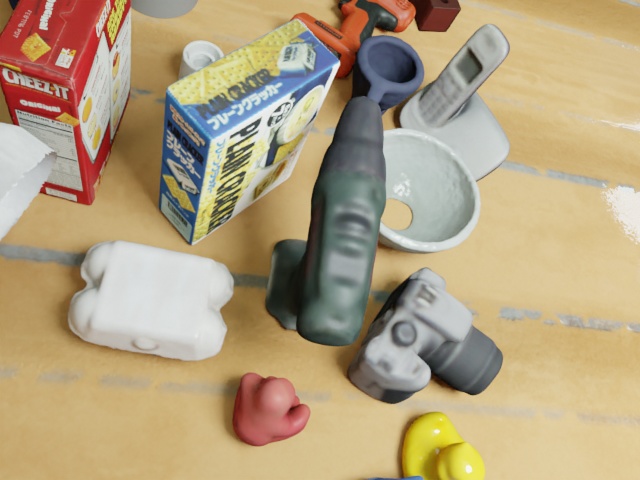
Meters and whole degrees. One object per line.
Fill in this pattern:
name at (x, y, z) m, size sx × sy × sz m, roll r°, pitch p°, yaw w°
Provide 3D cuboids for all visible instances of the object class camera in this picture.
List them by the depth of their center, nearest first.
camera at (0.124, 0.117, 0.617) m, size 0.137 × 0.100 × 0.143 m, roll 36°, pitch 60°, yaw 1°

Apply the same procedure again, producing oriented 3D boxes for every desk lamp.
desk lamp at (-0.330, -0.049, 0.484) m, size 0.203 × 0.213 × 0.118 m, roll 28°, pitch 60°, yaw -3°

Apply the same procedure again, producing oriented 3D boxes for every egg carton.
egg carton at (-0.164, 0.061, 0.568) m, size 0.150 × 0.069 × 0.107 m, roll 11°, pitch 63°, yaw -12°

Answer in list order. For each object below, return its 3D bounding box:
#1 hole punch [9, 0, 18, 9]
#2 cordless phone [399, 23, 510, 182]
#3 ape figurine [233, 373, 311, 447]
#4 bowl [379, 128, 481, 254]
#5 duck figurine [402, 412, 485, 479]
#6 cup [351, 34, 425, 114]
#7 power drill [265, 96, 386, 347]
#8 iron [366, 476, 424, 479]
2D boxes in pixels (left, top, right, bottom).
hole punch at (-0.314, -0.302, 0.679) m, size 0.101 × 0.091 × 0.108 m, roll -27°, pitch 76°, yaw -27°
cordless phone at (0.192, -0.164, 0.724) m, size 0.094 × 0.185 × 0.147 m, roll -27°, pitch 76°, yaw -27°
ape figurine at (-0.046, 0.157, 0.548) m, size 0.076 × 0.092 × 0.078 m, roll -34°, pitch 79°, yaw -28°
bowl at (0.106, -0.049, 0.705) m, size 0.168 × 0.074 × 0.167 m, roll 7°, pitch 64°, yaw -15°
duck figurine at (0.131, 0.224, 0.577) m, size 0.078 × 0.086 × 0.104 m, roll 0°, pitch 66°, yaw -18°
cup at (0.074, -0.196, 0.753) m, size 0.092 × 0.095 × 0.118 m, roll 27°, pitch 60°, yaw -4°
power drill at (0.005, 0.002, 0.571) m, size 0.076 × 0.208 × 0.229 m, roll 11°, pitch 63°, yaw -12°
iron at (0.006, 0.281, 0.477) m, size 0.259 × 0.141 × 0.118 m, roll -10°, pitch 69°, yaw -22°
